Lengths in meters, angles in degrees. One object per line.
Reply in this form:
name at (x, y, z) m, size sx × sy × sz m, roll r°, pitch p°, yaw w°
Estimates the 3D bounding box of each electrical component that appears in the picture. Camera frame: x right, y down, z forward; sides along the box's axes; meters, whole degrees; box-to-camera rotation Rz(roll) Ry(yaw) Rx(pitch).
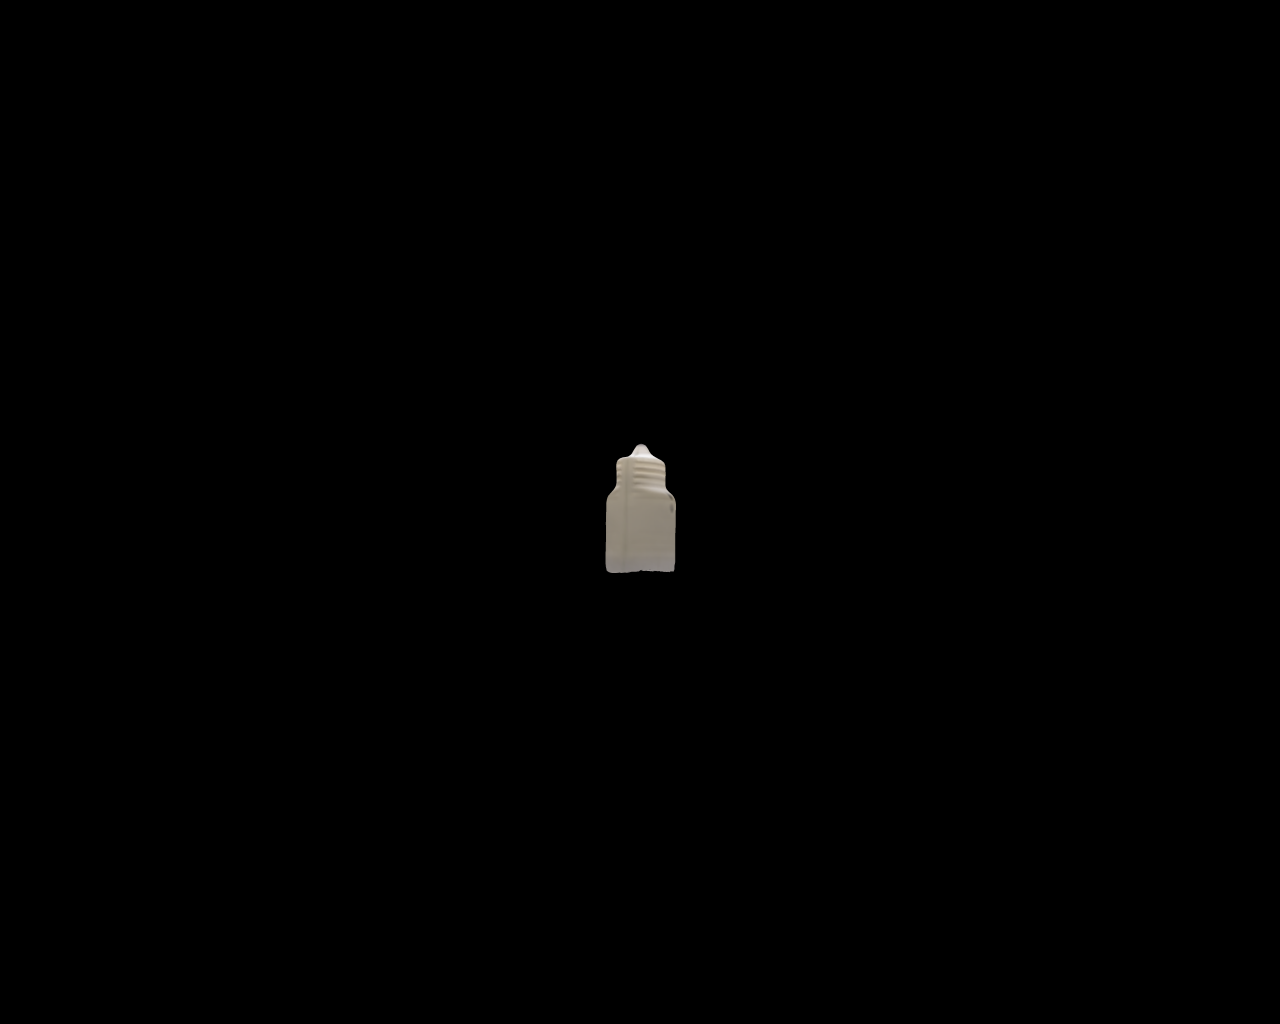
electrical component at (0.001, -0.003, 0.650) m, size 0.043 × 0.081 × 0.043 m, roll 0°, pitch -3°, yaw 0°
